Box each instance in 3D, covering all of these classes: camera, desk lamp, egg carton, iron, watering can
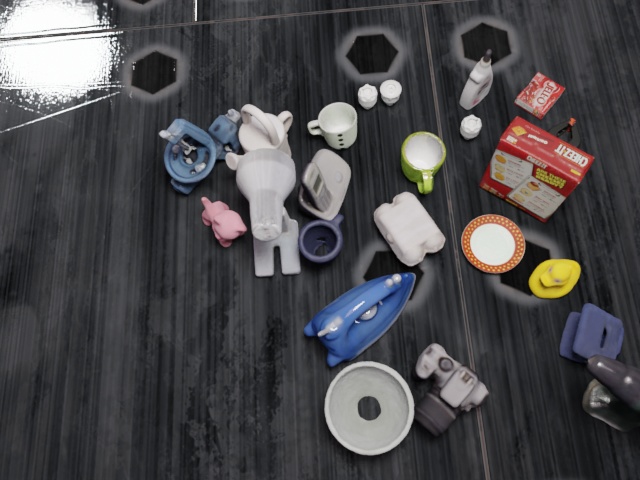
[{"bbox_3d":[0.225,0.288,1.077,0.143,0.101,0.137,39,78,15],"label":"camera"},{"bbox_3d":[-0.098,-0.052,1.156,0.118,0.213,0.203,-6,71,2],"label":"desk lamp"},{"bbox_3d":[0.185,-0.023,1.204,0.107,0.069,0.150,-31,72,-7],"label":"egg carton"},{"bbox_3d":[0.092,0.128,1.119,0.258,0.141,0.118,-38,73,-9],"label":"iron"},{"bbox_3d":[-0.125,-0.214,1.224,0.100,0.194,0.173,19,73,10],"label":"watering can"}]

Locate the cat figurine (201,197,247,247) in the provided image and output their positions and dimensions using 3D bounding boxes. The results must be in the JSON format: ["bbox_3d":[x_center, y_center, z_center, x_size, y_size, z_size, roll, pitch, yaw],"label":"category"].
[{"bbox_3d":[-0.206,-0.042,1.210,0.067,0.118,0.127,-40,73,-10],"label":"cat figurine"}]

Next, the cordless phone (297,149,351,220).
[{"bbox_3d":[0.005,-0.133,1.192,0.094,0.185,0.148,15,73,9],"label":"cordless phone"}]

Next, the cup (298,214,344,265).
[{"bbox_3d":[0.011,0.004,1.192,0.091,0.095,0.118,34,76,14],"label":"cup"}]

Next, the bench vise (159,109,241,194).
[{"bbox_3d":[-0.265,-0.219,1.221,0.121,0.220,0.207,22,74,11],"label":"bench vise"}]

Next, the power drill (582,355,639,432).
[{"bbox_3d":[0.545,0.280,1.002,0.229,0.208,0.076,27,75,12],"label":"power drill"}]

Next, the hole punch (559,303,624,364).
[{"bbox_3d":[0.529,0.185,1.098,0.101,0.091,0.109,19,73,10],"label":"hole punch"}]

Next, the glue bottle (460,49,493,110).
[{"bbox_3d":[0.351,-0.359,1.254,0.037,0.173,0.078,42,78,16],"label":"glue bottle"}]

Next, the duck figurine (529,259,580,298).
[{"bbox_3d":[0.477,0.069,1.144,0.104,0.086,0.077,-25,71,-5],"label":"duck figurine"}]

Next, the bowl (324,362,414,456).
[{"bbox_3d":[0.093,0.320,1.088,0.167,0.075,0.167,-1,71,3],"label":"bowl"}]
